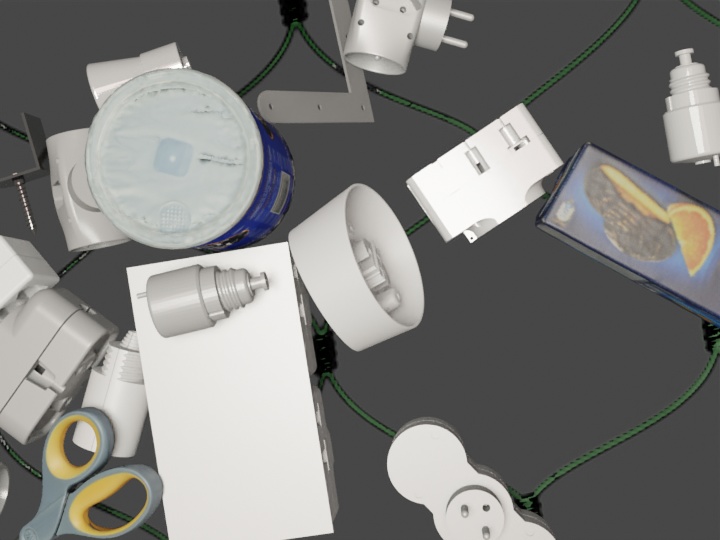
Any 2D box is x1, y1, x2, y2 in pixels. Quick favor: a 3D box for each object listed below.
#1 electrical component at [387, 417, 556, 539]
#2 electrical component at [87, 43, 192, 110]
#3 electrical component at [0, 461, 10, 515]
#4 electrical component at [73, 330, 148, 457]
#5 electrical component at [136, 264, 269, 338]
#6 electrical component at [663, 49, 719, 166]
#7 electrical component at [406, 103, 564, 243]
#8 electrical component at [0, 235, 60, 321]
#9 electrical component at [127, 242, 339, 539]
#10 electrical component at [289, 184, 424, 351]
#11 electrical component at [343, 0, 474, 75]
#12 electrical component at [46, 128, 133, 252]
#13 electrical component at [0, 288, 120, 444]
[{"bbox_3d":[0.074,0.157,0.695,0.052,0.074,0.138,-45,87,3],"label":"electrical component"},{"bbox_3d":[-0.146,-0.128,0.728,0.065,0.044,0.044,-19,89,0],"label":"electrical component"},{"bbox_3d":[-0.275,0.149,0.737,0.055,0.045,0.045,9,91,5],"label":"electrical component"},{"bbox_3d":[-0.163,0.081,0.728,0.043,0.043,0.081,16,91,4],"label":"electrical component"},{"bbox_3d":[-0.095,0.016,0.662,0.078,0.040,0.040,-14,89,4],"label":"electrical component"},{"bbox_3d":[0.217,-0.104,0.699,0.040,0.040,0.078,-10,89,4],"label":"electrical component"},{"bbox_3d":[0.083,-0.058,0.705,0.089,0.050,0.055,-34,88,4],"label":"electrical component"},{"bbox_3d":[-0.266,0.005,0.734,0.083,0.047,0.075,-42,82,3],"label":"electrical component"},{"bbox_3d":[-0.081,0.082,0.714,0.105,0.060,0.186,-9,90,4],"label":"electrical component"},{"bbox_3d":[0.000,0.000,0.691,0.064,0.099,0.099,-30,88,10],"label":"electrical component"},{"bbox_3d":[0.036,-0.168,0.711,0.079,0.043,0.077,14,86,-7],"label":"electrical component"},{"bbox_3d":[-0.176,-0.056,0.713,0.043,0.079,0.077,-12,89,-25],"label":"electrical component"},{"bbox_3d":[-0.217,0.061,0.727,0.059,0.054,0.095,36,93,3],"label":"electrical component"}]
